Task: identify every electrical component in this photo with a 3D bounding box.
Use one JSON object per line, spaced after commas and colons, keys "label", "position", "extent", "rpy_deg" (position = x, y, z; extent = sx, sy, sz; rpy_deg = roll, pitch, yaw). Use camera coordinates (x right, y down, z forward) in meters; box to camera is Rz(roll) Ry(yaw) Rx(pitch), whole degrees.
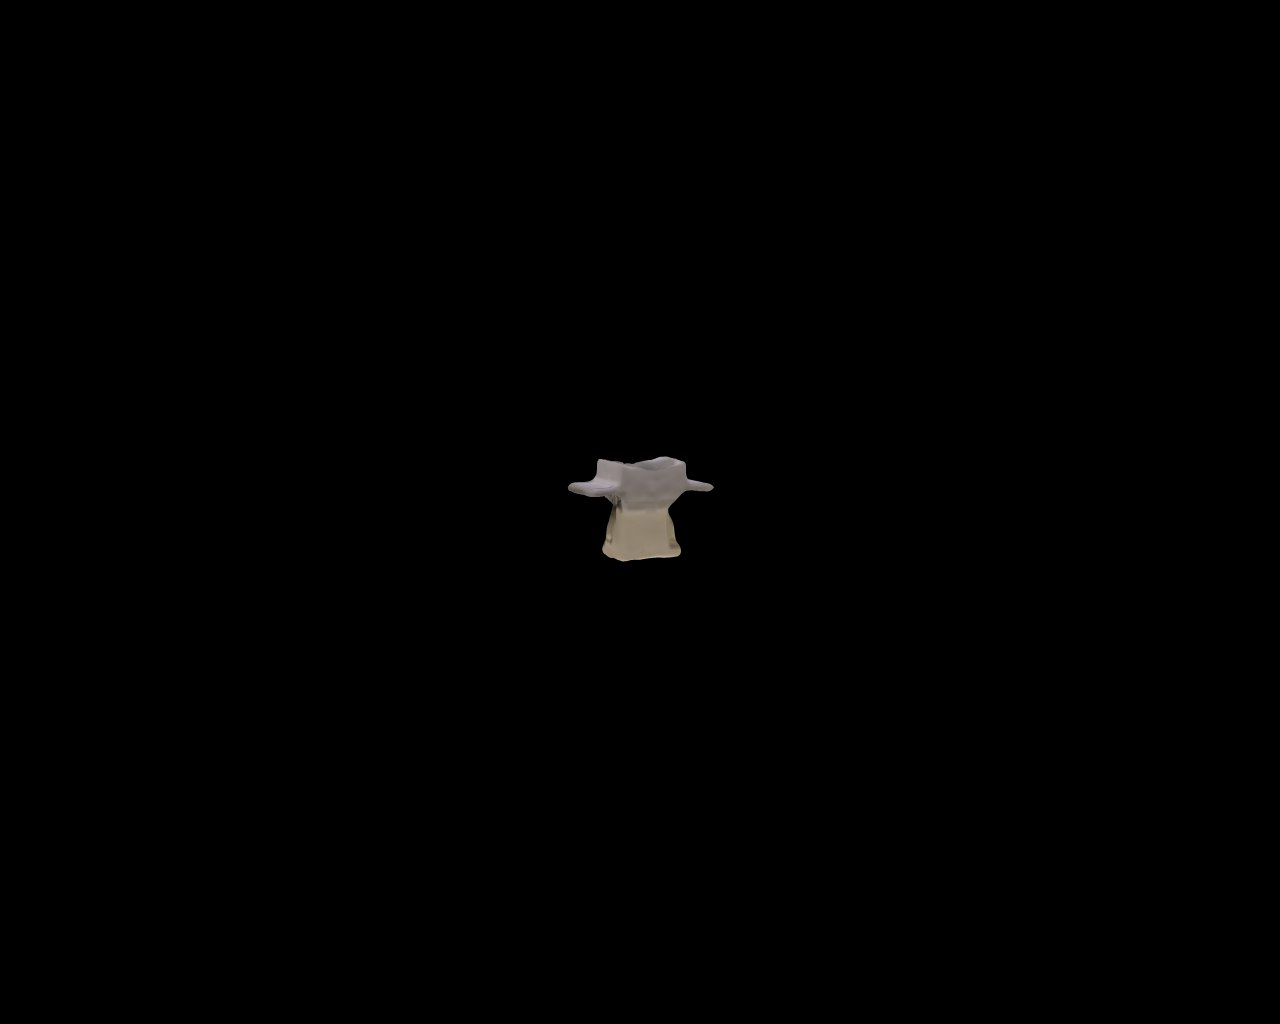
{"label": "electrical component", "position": [0.001, -0.003, 0.650], "extent": [0.081, 0.063, 0.042], "rpy_deg": [-3, 8, -22]}
